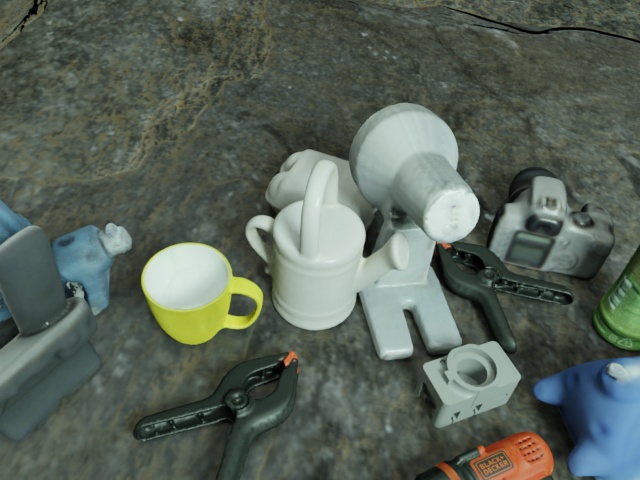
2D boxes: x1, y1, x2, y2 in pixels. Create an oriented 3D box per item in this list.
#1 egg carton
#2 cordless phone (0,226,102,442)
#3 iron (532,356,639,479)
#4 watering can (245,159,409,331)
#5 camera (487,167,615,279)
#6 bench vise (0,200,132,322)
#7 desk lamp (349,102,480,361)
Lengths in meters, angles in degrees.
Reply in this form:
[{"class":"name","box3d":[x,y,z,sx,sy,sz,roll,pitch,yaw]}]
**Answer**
[{"class":"egg carton","box3d":[0.007,-0.060,0.763,0.150,0.069,0.107,18,47,13]},{"class":"cordless phone","box3d":[-0.283,0.080,0.517,0.094,0.185,0.148,22,48,16]},{"class":"iron","box3d":[0.349,0.145,0.542,0.258,0.141,0.118,-5,46,-10]},{"class":"watering can","box3d":[0.006,0.001,0.616,0.173,0.194,0.101,-1,46,-6]},{"class":"camera","box3d":[0.300,-0.038,0.746,0.143,0.101,0.137,13,46,7]},{"class":"bench vise","box3d":[-0.311,-0.007,0.575,0.208,0.220,0.121,-26,53,-27]},{"class":"desk lamp","box3d":[0.104,-0.014,0.625,0.118,0.214,0.203,-6,46,-10]}]
